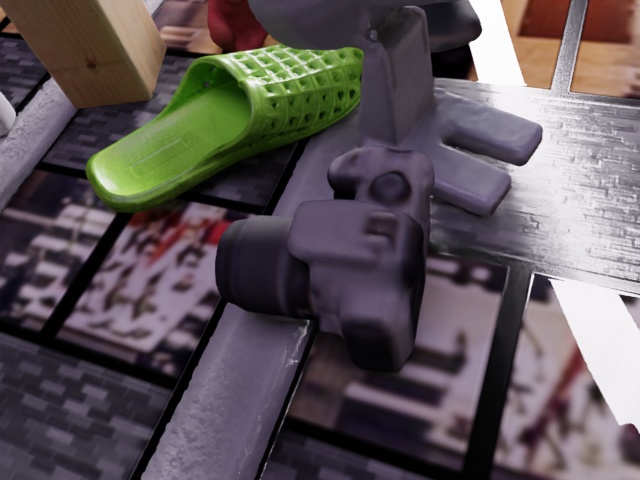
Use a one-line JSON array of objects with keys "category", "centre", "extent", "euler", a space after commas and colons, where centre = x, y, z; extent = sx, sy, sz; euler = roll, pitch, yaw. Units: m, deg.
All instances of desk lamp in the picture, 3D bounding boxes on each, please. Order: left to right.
[{"category": "desk lamp", "centre": [0.059, -0.149, 0.410], "extent": [0.202, 0.214, 0.118], "euler": [26, 66, 26]}]

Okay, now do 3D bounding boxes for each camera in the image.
[{"category": "camera", "centre": [0.004, 0.001, 0.391], "extent": [0.136, 0.101, 0.143], "euler": [5, 58, 15]}]

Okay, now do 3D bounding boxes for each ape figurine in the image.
[{"category": "ape figurine", "centre": [-0.083, -0.241, 0.577], "extent": [0.078, 0.092, 0.076], "euler": [-24, 55, -4]}]

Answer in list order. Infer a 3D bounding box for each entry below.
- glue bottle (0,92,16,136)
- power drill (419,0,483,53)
[{"category": "glue bottle", "centre": [-0.372, -0.164, 0.538], "extent": [0.078, 0.173, 0.037], "euler": [-8, 55, 7]}, {"category": "power drill", "centre": [0.099, -0.274, 0.490], "extent": [0.075, 0.209, 0.229], "euler": [-14, 55, 3]}]
